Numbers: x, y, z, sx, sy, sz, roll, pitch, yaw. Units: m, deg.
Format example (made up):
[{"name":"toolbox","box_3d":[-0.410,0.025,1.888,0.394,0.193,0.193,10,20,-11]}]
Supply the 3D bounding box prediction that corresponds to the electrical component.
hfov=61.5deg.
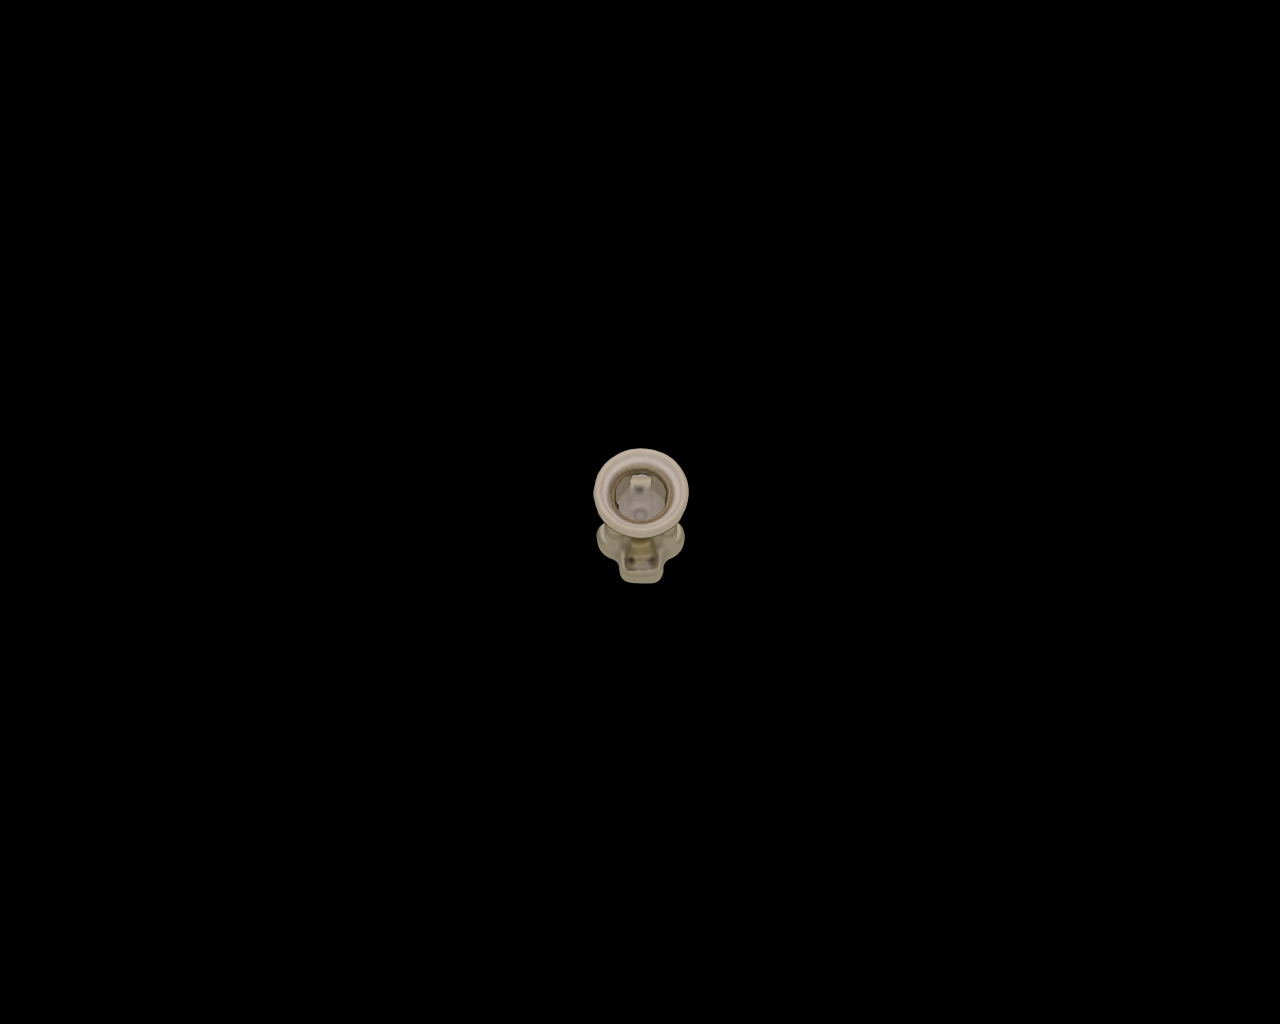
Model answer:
[{"name":"electrical component","box_3d":[0.001,-0.003,0.650,0.058,0.078,0.057,0,-24,0]}]
